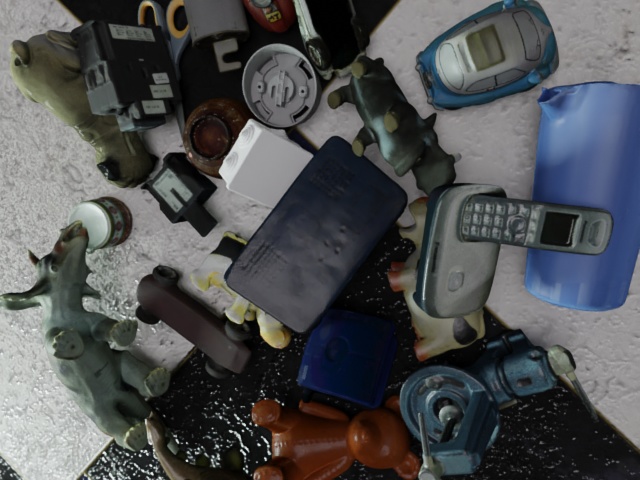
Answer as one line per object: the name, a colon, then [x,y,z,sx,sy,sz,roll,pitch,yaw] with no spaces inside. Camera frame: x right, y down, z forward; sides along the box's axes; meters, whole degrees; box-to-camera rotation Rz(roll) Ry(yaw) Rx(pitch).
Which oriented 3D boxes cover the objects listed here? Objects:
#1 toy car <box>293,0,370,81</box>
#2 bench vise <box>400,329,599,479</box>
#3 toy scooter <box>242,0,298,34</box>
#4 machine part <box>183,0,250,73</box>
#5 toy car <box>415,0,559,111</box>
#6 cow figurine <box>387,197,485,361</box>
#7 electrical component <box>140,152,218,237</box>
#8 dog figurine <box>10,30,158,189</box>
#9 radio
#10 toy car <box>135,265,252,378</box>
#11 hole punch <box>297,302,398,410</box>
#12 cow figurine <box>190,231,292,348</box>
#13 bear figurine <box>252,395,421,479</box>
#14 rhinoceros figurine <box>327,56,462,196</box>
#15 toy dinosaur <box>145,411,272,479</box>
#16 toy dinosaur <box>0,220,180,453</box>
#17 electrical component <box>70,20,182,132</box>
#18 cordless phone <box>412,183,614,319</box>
toy car: [0.001,-0.290,0.638,0.073,0.056,0.201,-31,124,-10]
bench vise: [0.179,0.194,0.613,0.224,0.240,0.128,-14,98,31]
toy scooter: [-0.079,-0.349,0.647,0.075,0.135,0.183,-14,95,14]
machine part: [-0.145,-0.339,0.694,0.079,0.079,0.243,-10,96,15]
toy car: [0.191,-0.215,0.615,0.162,0.103,0.109,-17,92,13]
cow figurine: [0.152,0.040,0.667,0.127,0.085,0.194,-17,96,13]
electrical component: [-0.185,-0.060,0.756,0.119,0.048,0.075,43,106,5]
dog figurine: [-0.312,-0.163,0.715,0.121,0.172,0.190,-30,82,27]
radio: [-0.001,-0.002,0.675,0.131,0.073,0.229,37,88,5]
toy car: [-0.181,0.116,0.776,0.202,0.053,0.089,32,108,12]
hole punch: [0.036,0.149,0.687,0.116,0.092,0.142,16,74,9]
cow figurine: [-0.089,0.068,0.742,0.167,0.068,0.098,40,96,4]
bear figurine: [0.024,0.266,0.709,0.196,0.131,0.120,-11,66,21]
rhinoceros figurine: [0.092,-0.135,0.652,0.073,0.112,0.190,-44,71,38]
toy dinosaur: [-0.060,0.397,0.708,0.471,0.198,0.105,46,104,4]
toy dinosaur: [-0.328,0.180,0.784,0.192,0.131,0.404,12,125,42]
electrical component: [-0.248,-0.212,0.704,0.058,0.115,0.134,-9,97,35]
cordless phone: [0.198,0.017,0.566,0.184,0.089,0.146,8,104,10]
